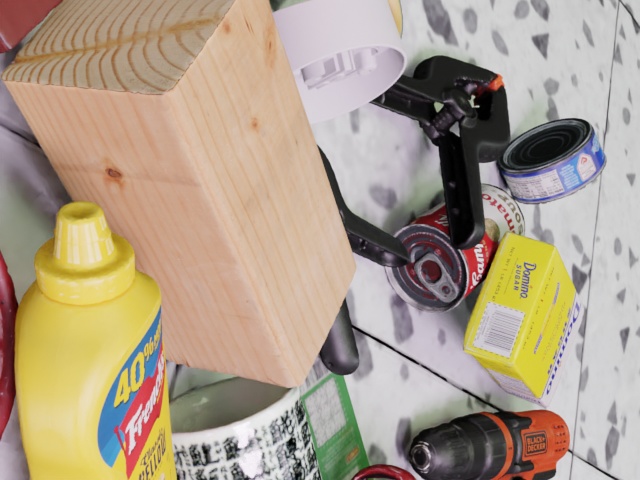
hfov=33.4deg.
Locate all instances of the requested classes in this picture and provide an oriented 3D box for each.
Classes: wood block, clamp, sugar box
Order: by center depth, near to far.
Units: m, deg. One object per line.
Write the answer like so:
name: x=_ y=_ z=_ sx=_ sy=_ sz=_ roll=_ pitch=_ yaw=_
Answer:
wood block: x=-0.058 y=-0.026 z=0.533 sx=0.090 sy=0.091 sz=0.206 roll=-63 pitch=149 yaw=-34
clamp: x=-0.004 y=0.001 z=0.682 sx=0.171 sy=0.039 sz=0.120 roll=47 pitch=40 yaw=-30
clamp: x=0.086 y=-0.096 z=0.791 sx=0.164 sy=0.036 sz=0.209 roll=48 pitch=35 yaw=-4
sugar box: x=0.161 y=0.066 z=0.819 sx=0.093 sy=0.048 sz=0.176 roll=-67 pitch=152 yaw=-9

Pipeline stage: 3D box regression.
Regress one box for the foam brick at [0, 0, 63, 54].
foam brick: x=-0.159 y=-0.111 z=0.475 sx=0.051 sy=0.078 sz=0.053 roll=57 pitch=46 yaw=-27

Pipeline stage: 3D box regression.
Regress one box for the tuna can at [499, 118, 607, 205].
tuna can: x=0.196 y=-0.068 z=0.904 sx=0.086 sy=0.086 sz=0.033 roll=-52 pitch=122 yaw=-41

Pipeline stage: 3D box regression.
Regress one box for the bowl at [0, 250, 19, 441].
bowl: x=-0.201 y=0.043 z=0.421 sx=0.161 sy=0.055 sz=0.162 roll=9 pitch=78 yaw=-50

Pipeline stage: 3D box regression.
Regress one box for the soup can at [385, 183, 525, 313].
soup can: x=0.102 y=0.004 z=0.793 sx=0.102 sy=0.069 sz=0.068 roll=-31 pitch=109 yaw=-49

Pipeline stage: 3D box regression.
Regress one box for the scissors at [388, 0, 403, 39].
scissors: x=0.043 y=-0.223 z=0.791 sx=0.096 sy=0.016 sz=0.201 roll=40 pitch=56 yaw=-43

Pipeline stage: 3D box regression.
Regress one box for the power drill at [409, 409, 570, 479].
power drill: x=0.135 y=0.225 z=0.813 sx=0.184 sy=0.057 sz=0.187 roll=3 pitch=84 yaw=-46

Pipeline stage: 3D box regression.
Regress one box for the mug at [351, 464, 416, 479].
mug: x=0.037 y=0.196 z=0.648 sx=0.093 sy=0.082 sz=0.117 roll=7 pitch=80 yaw=-50

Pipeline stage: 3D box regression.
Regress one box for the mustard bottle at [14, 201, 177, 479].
mustard bottle: x=-0.100 y=0.069 z=0.480 sx=0.096 sy=0.058 sz=0.192 roll=-64 pitch=159 yaw=-56
